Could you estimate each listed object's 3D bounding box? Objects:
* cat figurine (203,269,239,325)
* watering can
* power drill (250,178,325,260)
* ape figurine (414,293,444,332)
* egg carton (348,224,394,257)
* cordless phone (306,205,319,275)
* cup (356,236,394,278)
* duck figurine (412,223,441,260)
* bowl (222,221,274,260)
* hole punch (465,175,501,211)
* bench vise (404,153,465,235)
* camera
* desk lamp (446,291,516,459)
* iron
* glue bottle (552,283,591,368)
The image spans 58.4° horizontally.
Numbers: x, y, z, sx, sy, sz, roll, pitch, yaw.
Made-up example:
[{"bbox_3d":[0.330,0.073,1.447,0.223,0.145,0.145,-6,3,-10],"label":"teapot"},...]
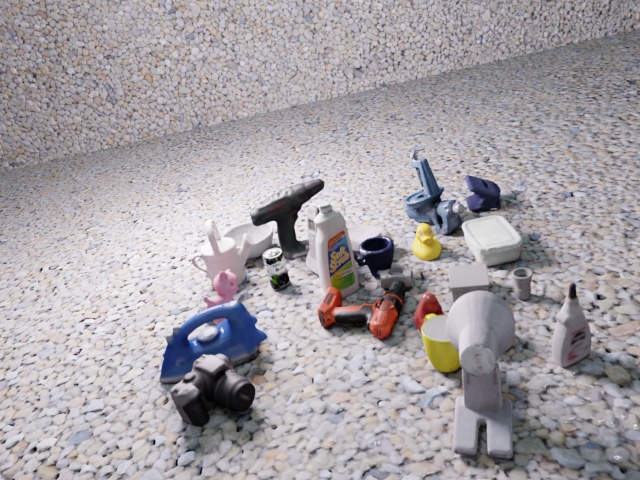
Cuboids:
[{"bbox_3d":[-0.253,0.135,1.475,0.067,0.118,0.128,8,35,35],"label":"cat figurine"},{"bbox_3d":[-0.272,0.030,1.594,0.173,0.194,0.100,-24,30,-18],"label":"watering can"},{"bbox_3d":[-0.078,-0.058,1.656,0.229,0.209,0.075,-17,28,-6],"label":"power drill"},{"bbox_3d":[0.240,0.157,1.247,0.075,0.092,0.078,17,40,43],"label":"ape figurine"},{"bbox_3d":[0.127,0.008,1.594,0.149,0.069,0.107,9,35,35],"label":"egg carton"},{"bbox_3d":[0.014,0.005,1.524,0.094,0.185,0.147,-30,32,-28],"label":"cordless phone"},{"bbox_3d":[0.143,0.056,1.472,0.118,0.095,0.091,-34,34,-33],"label":"cup"},{"bbox_3d":[0.281,-0.005,1.534,0.077,0.086,0.104,-13,28,2],"label":"duck figurine"},{"bbox_3d":[-0.212,0.011,1.731,0.167,0.075,0.167,-10,28,6],"label":"bowl"},{"bbox_3d":[0.484,-0.147,1.700,0.101,0.091,0.108,-8,28,10],"label":"hole punch"},{"bbox_3d":[0.324,-0.138,1.616,0.206,0.220,0.122,10,36,36],"label":"bench vise"},{"bbox_3d":[-0.211,0.303,1.167,0.136,0.101,0.143,13,37,39],"label":"camera"},{"bbox_3d":[0.278,0.222,0.982,0.117,0.214,0.203,-4,30,18],"label":"desk lamp"},{"bbox_3d":[-0.259,0.220,1.297,0.259,0.142,0.118,-22,29,-16],"label":"iron"},{"bbox_3d":[0.469,0.153,1.067,0.078,0.173,0.037,-24,30,-19],"label":"glue bottle"}]
